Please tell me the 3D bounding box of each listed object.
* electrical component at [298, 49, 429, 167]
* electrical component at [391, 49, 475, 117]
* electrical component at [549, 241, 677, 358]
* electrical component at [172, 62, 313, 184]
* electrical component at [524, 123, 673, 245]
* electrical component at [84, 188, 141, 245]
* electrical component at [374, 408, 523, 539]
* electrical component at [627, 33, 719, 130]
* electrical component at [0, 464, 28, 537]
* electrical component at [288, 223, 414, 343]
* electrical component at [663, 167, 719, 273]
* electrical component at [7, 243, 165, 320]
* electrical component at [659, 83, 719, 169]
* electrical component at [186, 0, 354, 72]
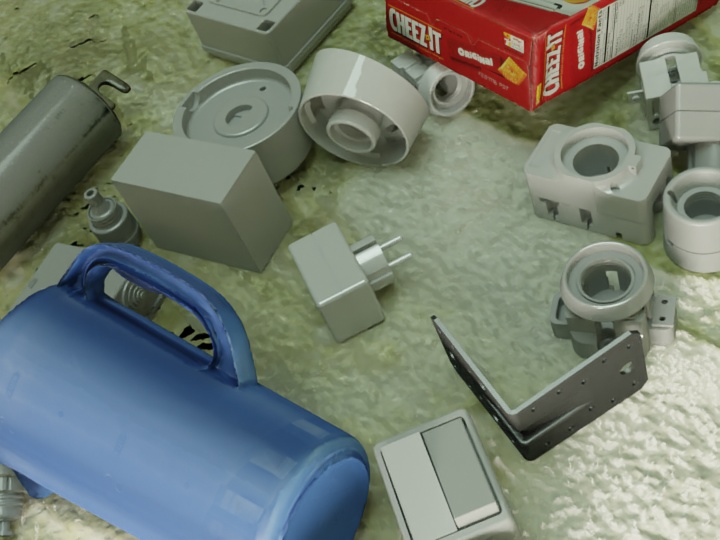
[{"bbox_3d":[0.003,-0.127,0.829,0.099,0.099,0.064,9,63,26],"label":"electrical component"},{"bbox_3d":[0.061,-0.153,0.861,0.066,0.048,0.055,-32,42,-6],"label":"electrical component"},{"bbox_3d":[0.158,0.019,0.678,0.078,0.057,0.058,3,54,22],"label":"electrical component"},{"bbox_3d":[-0.090,-0.110,0.871,0.108,0.060,0.108,-10,48,11],"label":"electrical component"},{"bbox_3d":[0.165,-0.063,0.742,0.089,0.055,0.050,18,61,31],"label":"electrical component"},{"bbox_3d":[-0.201,-0.042,0.859,0.035,0.061,0.035,-10,51,13],"label":"electrical component"},{"bbox_3d":[0.049,0.127,0.629,0.062,0.061,0.096,-23,49,2],"label":"electrical component"},{"bbox_3d":[0.229,-0.139,0.787,0.066,0.048,0.055,-9,58,14],"label":"electrical component"},{"bbox_3d":[-0.245,0.143,0.742,0.040,0.040,0.078,-10,70,13],"label":"electrical component"},{"bbox_3d":[0.000,0.000,0.759,0.077,0.047,0.065,-27,49,-2],"label":"electrical component"},{"bbox_3d":[0.225,-0.034,0.702,0.055,0.047,0.055,-10,50,13],"label":"electrical component"},{"bbox_3d":[-0.211,0.030,0.814,0.100,0.048,0.099,10,57,27],"label":"electrical component"},{"bbox_3d":[0.242,-0.085,0.733,0.066,0.047,0.076,1,88,2],"label":"electrical component"},{"bbox_3d":[-0.081,-0.239,0.975,0.109,0.056,0.108,23,64,33],"label":"electrical component"}]
